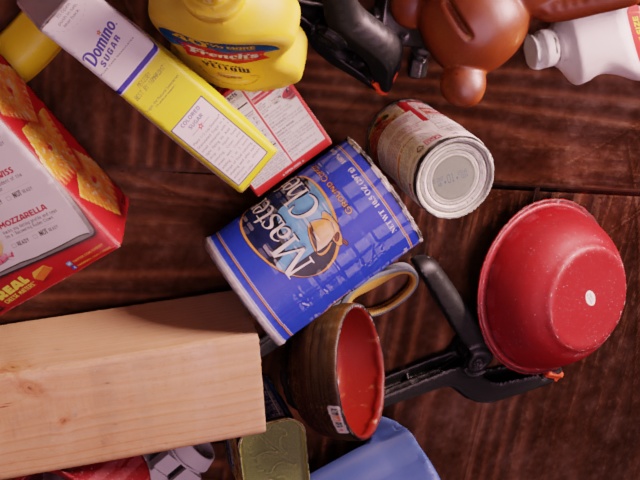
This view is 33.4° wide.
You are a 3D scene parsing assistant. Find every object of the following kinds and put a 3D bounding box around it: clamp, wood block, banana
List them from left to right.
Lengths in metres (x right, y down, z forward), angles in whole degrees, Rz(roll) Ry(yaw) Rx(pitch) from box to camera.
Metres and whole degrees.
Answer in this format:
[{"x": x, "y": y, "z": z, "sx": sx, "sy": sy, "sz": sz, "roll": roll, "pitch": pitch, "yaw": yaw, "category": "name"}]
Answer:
[{"x": -0.199, "y": -0.162, "z": 0.737, "sx": 0.069, "sy": 0.037, "sz": 0.198, "roll": 29, "pitch": 100, "yaw": -8, "category": "banana"}, {"x": -0.153, "y": 0.110, "z": 0.832, "sx": 0.206, "sy": 0.091, "sz": 0.090, "roll": -8, "pitch": 114, "yaw": -12, "category": "wood block"}, {"x": 0.014, "y": -0.159, "z": 0.766, "sx": 0.171, "sy": 0.120, "sz": 0.039, "roll": 32, "pitch": 85, "yaw": -38, "category": "clamp"}, {"x": 0.135, "y": 0.093, "z": 0.961, "sx": 0.209, "sy": 0.036, "sz": 0.165, "roll": 7, "pitch": 118, "yaw": -24, "category": "clamp"}]

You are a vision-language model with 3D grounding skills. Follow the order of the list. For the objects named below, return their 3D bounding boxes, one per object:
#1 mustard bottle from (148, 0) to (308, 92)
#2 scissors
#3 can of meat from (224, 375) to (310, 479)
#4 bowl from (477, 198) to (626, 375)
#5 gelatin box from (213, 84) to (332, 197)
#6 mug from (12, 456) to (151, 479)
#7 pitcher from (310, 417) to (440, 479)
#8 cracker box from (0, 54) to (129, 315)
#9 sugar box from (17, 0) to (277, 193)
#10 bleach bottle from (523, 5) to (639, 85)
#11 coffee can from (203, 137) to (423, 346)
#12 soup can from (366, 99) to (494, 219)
[{"x": -0.060, "y": -0.144, "z": 0.696, "sx": 0.096, "sy": 0.191, "sz": 0.058, "roll": 12, "pitch": 86, "yaw": 3, "category": "mustard bottle"}, {"x": -0.011, "y": 0.050, "z": 0.905, "sx": 0.201, "sy": 0.016, "sz": 0.096, "roll": -19, "pitch": 120, "yaw": -12, "category": "scissors"}, {"x": -0.049, "y": 0.176, "z": 0.909, "sx": 0.057, "sy": 0.084, "sz": 0.102, "roll": -12, "pitch": 116, "yaw": -15, "category": "can of meat"}, {"x": 0.216, "y": 0.046, "z": 0.936, "sx": 0.161, "sy": 0.055, "sz": 0.162, "roll": -7, "pitch": 103, "yaw": -31, "category": "bowl"}, {"x": -0.045, "y": -0.090, "z": 0.824, "sx": 0.073, "sy": 0.030, "sz": 0.089, "roll": -36, "pitch": 118, "yaw": 0, "category": "gelatin box"}, {"x": -0.199, "y": 0.198, "z": 0.860, "sx": 0.117, "sy": 0.081, "sz": 0.093, "roll": 34, "pitch": 118, "yaw": 10, "category": "mug"}, {"x": 0.005, "y": 0.281, "z": 0.945, "sx": 0.242, "sy": 0.149, "sz": 0.145, "roll": -25, "pitch": 125, "yaw": -4, "category": "pitcher"}, {"x": -0.260, "y": -0.048, "z": 0.723, "sx": 0.164, "sy": 0.072, "sz": 0.213, "roll": -29, "pitch": 121, "yaw": 16, "category": "cracker box"}, {"x": -0.114, "y": -0.110, "z": 0.713, "sx": 0.048, "sy": 0.093, "sz": 0.176, "roll": -48, "pitch": 124, "yaw": 1, "category": "sugar box"}, {"x": 0.290, "y": -0.172, "z": 0.888, "sx": 0.250, "sy": 0.068, "sz": 0.102, "roll": -13, "pitch": 114, "yaw": -11, "category": "bleach bottle"}, {"x": -0.005, "y": 0.001, "z": 0.836, "sx": 0.140, "sy": 0.103, "sz": 0.102, "roll": -36, "pitch": 120, "yaw": -2, "category": "coffee can"}, {"x": 0.085, "y": -0.065, "z": 0.839, "sx": 0.068, "sy": 0.102, "sz": 0.068, "roll": -7, "pitch": 115, "yaw": -17, "category": "soup can"}]
